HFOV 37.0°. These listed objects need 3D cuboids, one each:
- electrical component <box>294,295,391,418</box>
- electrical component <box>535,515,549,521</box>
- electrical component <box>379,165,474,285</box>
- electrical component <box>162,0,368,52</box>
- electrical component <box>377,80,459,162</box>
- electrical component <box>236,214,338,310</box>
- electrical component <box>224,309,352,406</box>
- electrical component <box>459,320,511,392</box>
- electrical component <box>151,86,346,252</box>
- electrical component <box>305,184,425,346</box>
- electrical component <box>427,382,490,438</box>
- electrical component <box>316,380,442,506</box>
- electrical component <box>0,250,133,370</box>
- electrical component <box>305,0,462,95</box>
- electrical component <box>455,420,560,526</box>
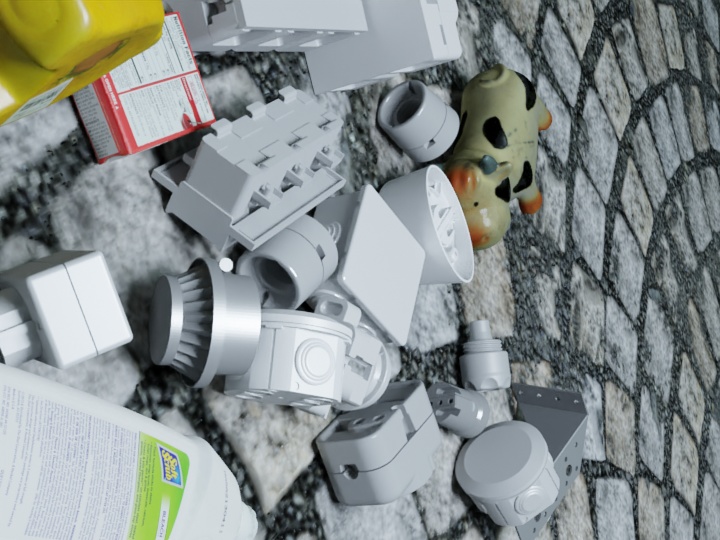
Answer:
[{"bbox_3d":[-0.015,0.064,0.741,0.057,0.058,0.078,34,72,-51],"label":"electrical component"},{"bbox_3d":[0.166,0.206,1.005,0.035,0.035,0.061,60,34,-27],"label":"electrical component"},{"bbox_3d":[0.058,-0.034,0.879,0.099,0.064,0.099,23,62,-53],"label":"electrical component"},{"bbox_3d":[-0.067,-0.199,0.737,0.150,0.062,0.089,-18,96,-58],"label":"electrical component"},{"bbox_3d":[0.048,-0.126,0.902,0.047,0.055,0.055,37,51,-43],"label":"electrical component"},{"bbox_3d":[-0.050,-0.004,0.714,0.047,0.055,0.055,-50,123,-46],"label":"electrical component"},{"bbox_3d":[-0.046,0.056,0.677,0.080,0.080,0.051,24,66,-53],"label":"electrical component"},{"bbox_3d":[0.109,0.075,0.946,0.043,0.043,0.062,10,71,-56],"label":"electrical component"},{"bbox_3d":[-0.063,-0.069,0.691,0.079,0.063,0.121,36,35,9],"label":"electrical component"},{"bbox_3d":[0.000,0.000,0.794,0.099,0.048,0.099,48,44,-39],"label":"electrical component"},{"bbox_3d":[0.079,0.115,0.893,0.046,0.040,0.040,27,58,-44],"label":"electrical component"},{"bbox_3d":[0.017,0.127,0.777,0.095,0.054,0.059,-38,113,-55],"label":"electrical component"},{"bbox_3d":[-0.163,0.025,0.525,0.077,0.066,0.047,-24,103,-28],"label":"electrical component"},{"bbox_3d":[0.002,-0.238,0.815,0.060,0.105,0.186,-21,99,-57],"label":"electrical component"},{"bbox_3d":[0.126,0.171,0.909,0.051,0.080,0.080,59,37,-33],"label":"electrical component"}]
